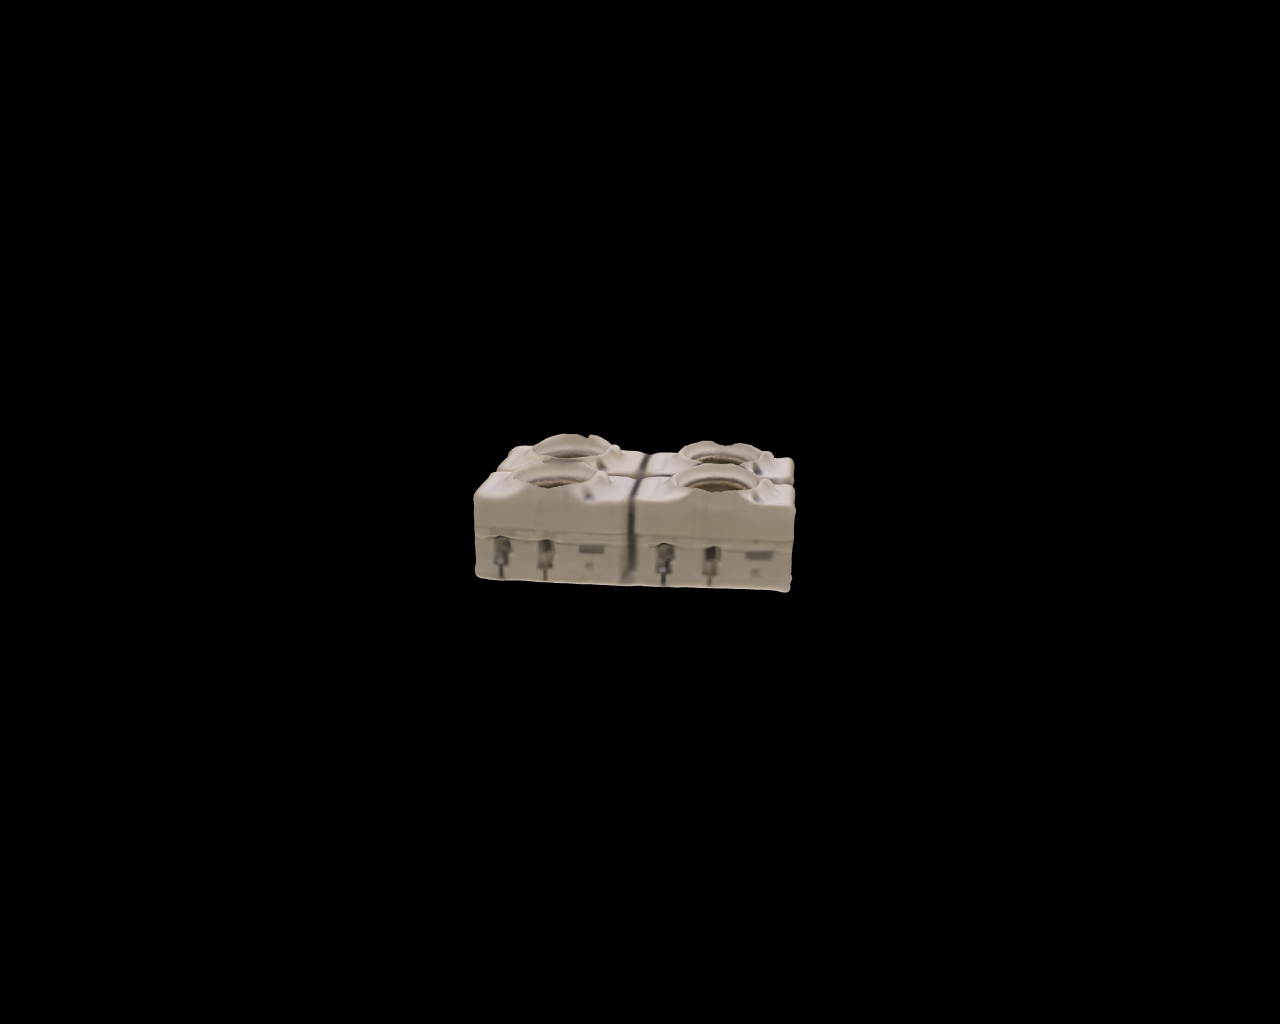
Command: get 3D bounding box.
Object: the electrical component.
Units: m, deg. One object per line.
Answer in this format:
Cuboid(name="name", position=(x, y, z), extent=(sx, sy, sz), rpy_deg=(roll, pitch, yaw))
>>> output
Cuboid(name="electrical component", position=(0.001, -0.003, 0.650), extent=(0.186, 0.060, 0.105), rpy_deg=(3, 20, 7))
